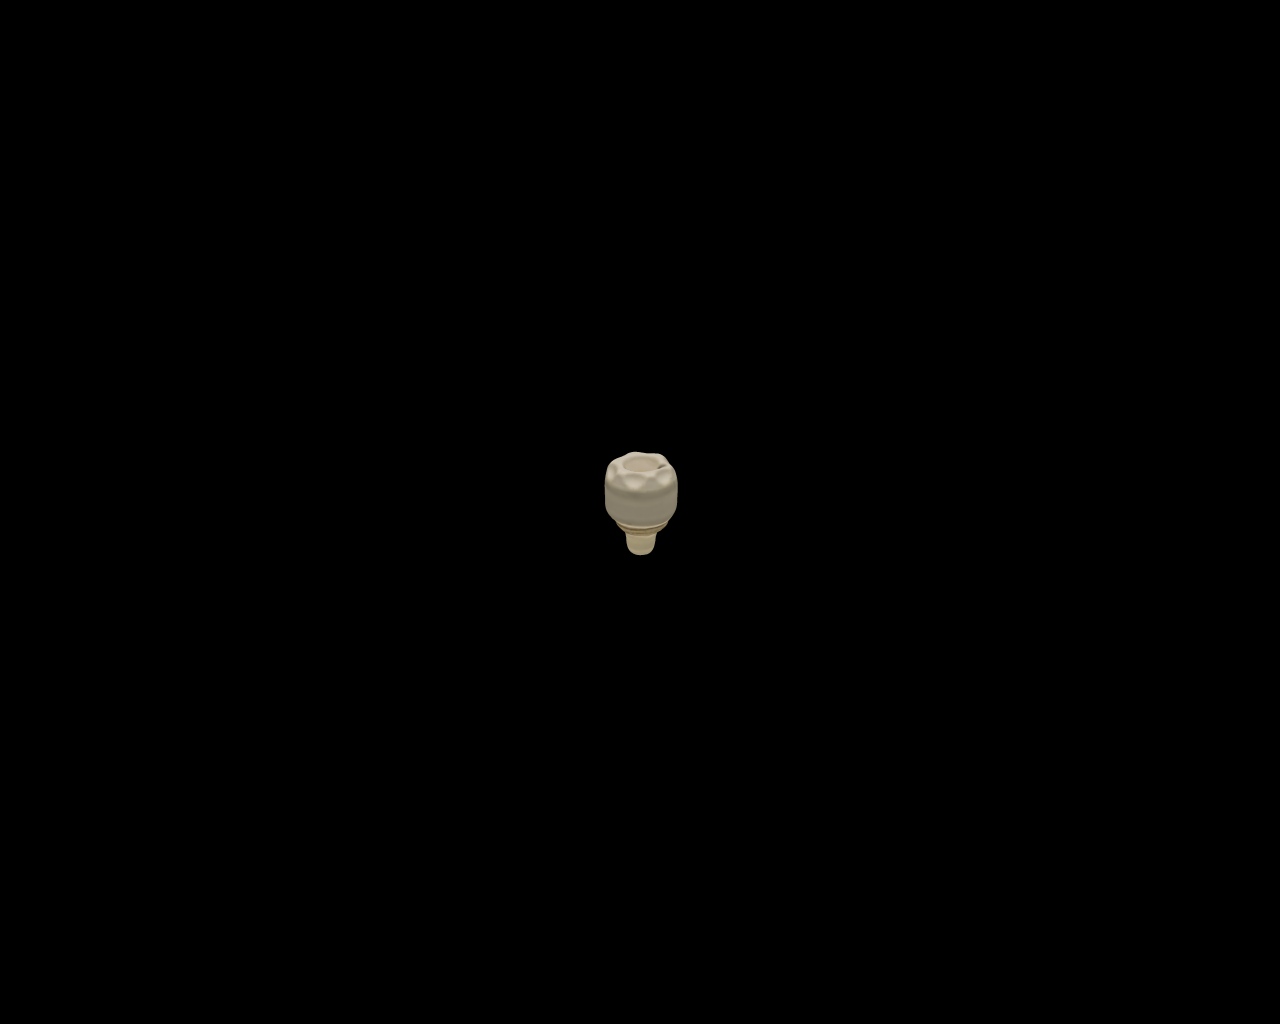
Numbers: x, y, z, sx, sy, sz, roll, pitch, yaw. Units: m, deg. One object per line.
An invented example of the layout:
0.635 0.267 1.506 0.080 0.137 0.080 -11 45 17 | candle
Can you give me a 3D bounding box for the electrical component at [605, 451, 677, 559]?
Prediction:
0.001 -0.003 0.650 0.043 0.062 0.043 0 27 0 | electrical component
